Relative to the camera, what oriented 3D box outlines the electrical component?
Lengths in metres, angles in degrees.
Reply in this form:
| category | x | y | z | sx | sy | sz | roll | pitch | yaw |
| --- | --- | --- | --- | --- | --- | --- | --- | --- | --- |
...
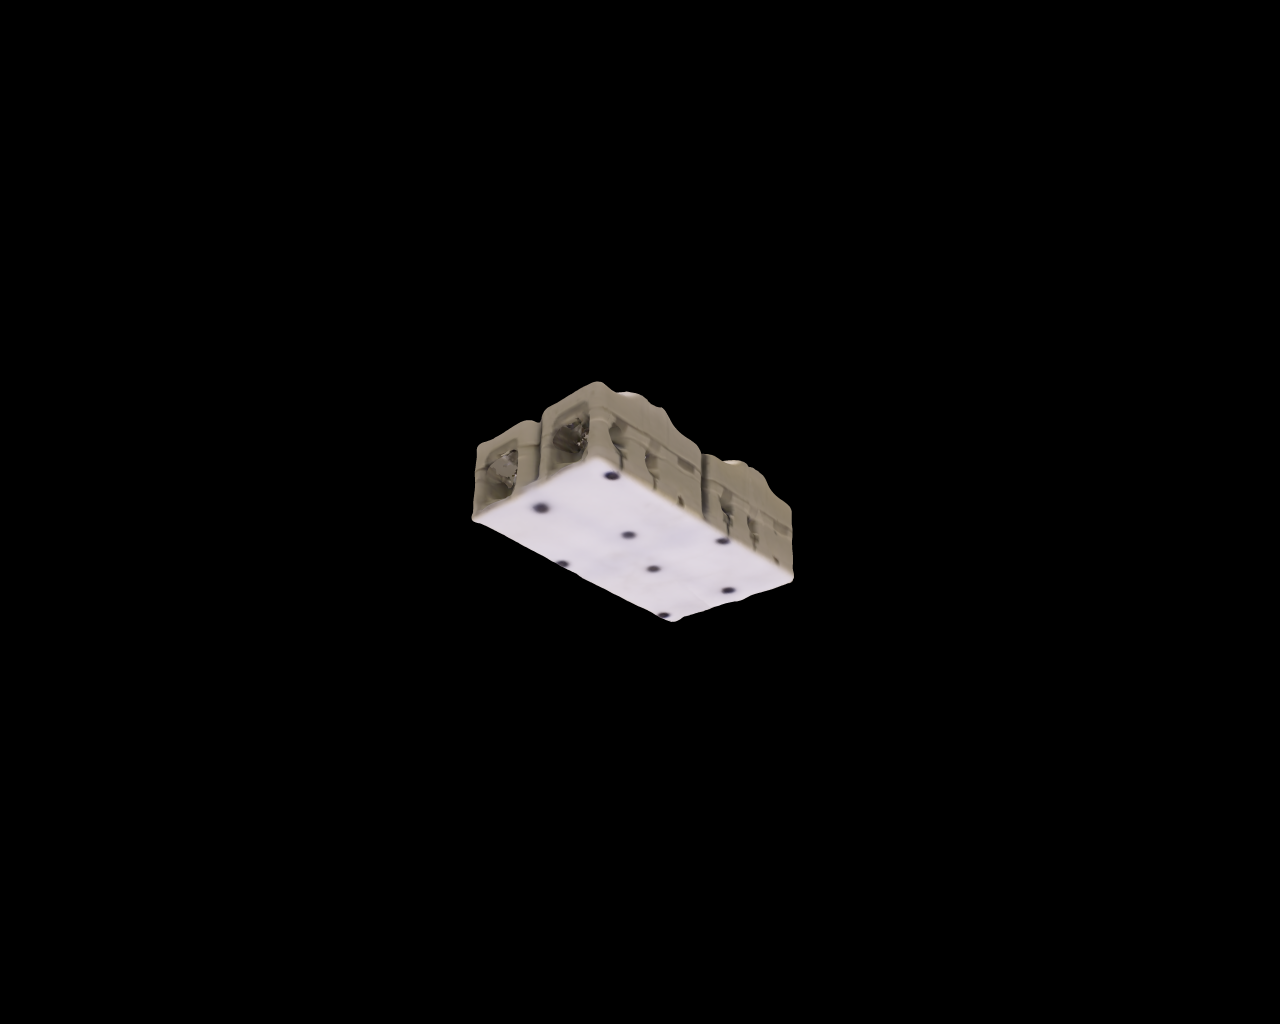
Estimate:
| category | x | y | z | sx | sy | sz | roll | pitch | yaw |
| --- | --- | --- | --- | --- | --- | --- | --- | --- | --- |
| electrical component | 0.001 | -0.003 | 0.650 | 0.105 | 0.060 | 0.186 | -24 | -38 | 34 |
